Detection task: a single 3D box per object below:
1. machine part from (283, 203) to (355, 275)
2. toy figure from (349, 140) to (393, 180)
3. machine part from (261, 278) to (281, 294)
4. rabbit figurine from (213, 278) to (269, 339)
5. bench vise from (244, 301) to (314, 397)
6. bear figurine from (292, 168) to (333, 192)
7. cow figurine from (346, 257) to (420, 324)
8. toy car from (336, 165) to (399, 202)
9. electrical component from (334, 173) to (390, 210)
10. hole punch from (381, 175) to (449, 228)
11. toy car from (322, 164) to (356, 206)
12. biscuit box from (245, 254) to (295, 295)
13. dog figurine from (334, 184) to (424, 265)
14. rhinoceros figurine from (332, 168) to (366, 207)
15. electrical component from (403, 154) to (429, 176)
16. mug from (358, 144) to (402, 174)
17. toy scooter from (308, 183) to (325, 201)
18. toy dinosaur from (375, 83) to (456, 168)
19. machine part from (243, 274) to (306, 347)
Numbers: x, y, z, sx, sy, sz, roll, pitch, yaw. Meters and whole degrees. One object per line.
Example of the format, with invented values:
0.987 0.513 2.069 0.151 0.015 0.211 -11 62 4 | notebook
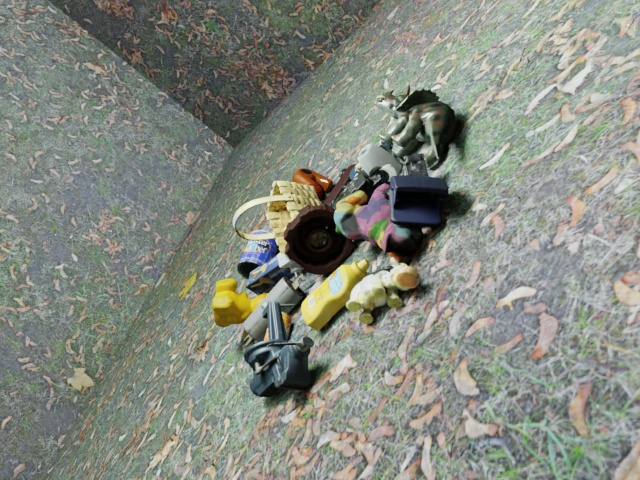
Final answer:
-0.003 -0.004 1.334 0.179 0.179 0.056 -47 20 15 | machine part
0.150 -0.216 1.506 0.154 0.058 0.064 -41 -12 29 | toy figure
-0.143 0.157 1.549 0.139 0.039 0.084 -40 19 34 | machine part
-0.202 0.196 1.477 0.122 0.173 0.162 -107 13 -66 | rabbit figurine
-0.095 0.226 1.183 0.223 0.129 0.241 119 149 -43 | bench vise
-0.059 -0.131 1.767 0.132 0.120 0.195 35 119 30 | bear figurine
0.130 0.087 1.051 0.167 0.068 0.098 -37 20 34 | cow figurine
0.118 -0.110 1.370 0.202 0.056 0.074 -41 59 16 | toy car
0.117 -0.092 1.297 0.134 0.115 0.058 -47 23 19 | electrical component
0.197 -0.096 1.087 0.116 0.142 0.092 -86 -4 -48 | hole punch
0.064 -0.145 1.583 0.089 0.053 0.202 -4 47 52 | toy car
-0.139 0.098 1.599 0.203 0.062 0.059 -34 29 41 | biscuit box
0.122 -0.015 1.151 0.192 0.108 0.219 -18 36 14 | dog figurine
0.085 -0.112 1.469 0.190 0.073 0.112 -54 7 7 | rhinoceros figurine
0.215 -0.129 1.209 0.048 0.119 0.075 -8 55 5 | electrical component
0.157 -0.211 1.418 0.081 0.107 0.109 -21 39 52 | mug
-0.076 -0.108 1.626 0.184 0.075 0.135 -30 -7 41 | toy scooter
0.262 -0.287 1.324 0.192 0.131 0.405 -51 27 4 | toy dinosaur
-0.122 0.182 1.406 0.243 0.079 0.079 -50 21 8 | machine part
